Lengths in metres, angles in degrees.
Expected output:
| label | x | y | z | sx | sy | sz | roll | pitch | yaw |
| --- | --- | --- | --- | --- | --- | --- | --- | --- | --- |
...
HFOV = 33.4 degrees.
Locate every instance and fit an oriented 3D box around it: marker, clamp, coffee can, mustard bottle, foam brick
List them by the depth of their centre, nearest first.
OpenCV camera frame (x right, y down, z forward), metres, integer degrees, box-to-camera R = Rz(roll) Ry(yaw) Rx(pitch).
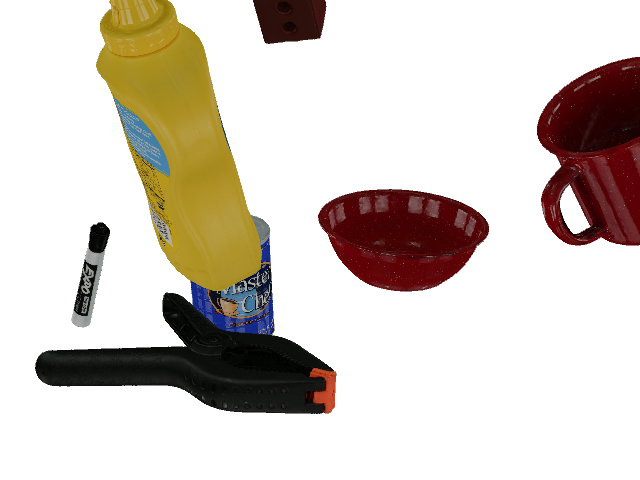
| label | x | y | z | sx | sy | sz | roll | pitch | yaw |
| --- | --- | --- | --- | --- | --- | --- | --- | --- | --- |
| mustard bottle | -0.086 | -0.065 | 0.615 | 0.058 | 0.191 | 0.096 | -26 | 45 | -14 |
| clamp | -0.080 | 0.085 | 0.794 | 0.210 | 0.036 | 0.164 | 8 | 20 | 20 |
| foam brick | -0.029 | -0.218 | 0.929 | 0.053 | 0.051 | 0.078 | -4 | -41 | 12 |
| marker | -0.223 | 0.033 | 1.038 | 0.020 | 0.121 | 0.020 | 14 | 33 | -9 |
| coffee can | -0.111 | 0.050 | 1.323 | 0.103 | 0.140 | 0.103 | -1 | 26 | 1 |

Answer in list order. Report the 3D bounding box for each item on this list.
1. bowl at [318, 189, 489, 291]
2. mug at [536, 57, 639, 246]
| label | x | y | z | sx | sy | sz | roll | pitch | yaw |
| --- | --- | --- | --- | --- | --- | --- | --- | --- | --- |
| bowl | 0.077 | 0.005 | 1.017 | 0.162 | 0.055 | 0.162 | 2 | 23 | -1 |
| mug | 0.181 | -0.043 | 0.646 | 0.117 | 0.081 | 0.093 | -43 | 33 | -15 |
